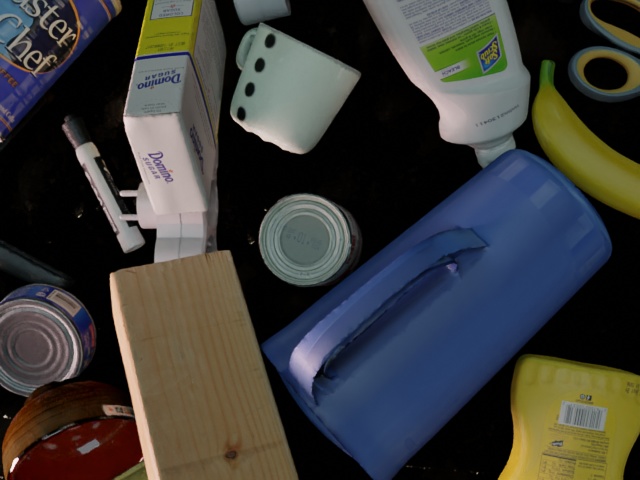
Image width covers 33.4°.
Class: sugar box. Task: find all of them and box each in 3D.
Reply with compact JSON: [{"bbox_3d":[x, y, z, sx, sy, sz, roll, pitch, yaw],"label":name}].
[{"bbox_3d":[-0.101,-0.112,0.768,0.048,0.093,0.176,-3,46,8],"label":"sugar box"}]

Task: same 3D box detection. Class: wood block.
[{"bbox_3d":[-0.081,0.121,0.742,0.090,0.090,0.206,-11,58,-14],"label":"wood block"}]

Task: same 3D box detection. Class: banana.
[{"bbox_3d":[0.230,-0.056,0.797,0.198,0.037,0.069,37,93,7],"label":"banana"}]

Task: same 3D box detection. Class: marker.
[{"bbox_3d":[-0.175,-0.047,0.856,0.020,0.020,0.121,-28,85,5],"label":"marker"}]

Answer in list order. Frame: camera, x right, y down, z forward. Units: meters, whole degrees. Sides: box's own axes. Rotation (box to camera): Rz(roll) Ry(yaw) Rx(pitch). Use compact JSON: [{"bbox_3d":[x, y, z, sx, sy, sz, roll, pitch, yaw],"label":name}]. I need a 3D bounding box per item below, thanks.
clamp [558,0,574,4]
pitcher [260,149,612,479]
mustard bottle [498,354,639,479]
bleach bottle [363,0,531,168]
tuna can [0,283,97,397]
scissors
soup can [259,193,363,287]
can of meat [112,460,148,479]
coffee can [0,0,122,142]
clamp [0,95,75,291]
[{"bbox_3d":[0.172,-0.265,0.811,0.171,0.039,0.120,39,87,12],"label":"clamp"},{"bbox_3d":[0.083,0.046,0.752,0.243,0.149,0.145,-42,107,-3],"label":"pitcher"},{"bbox_3d":[0.178,0.185,0.784,0.096,0.058,0.191,10,89,1],"label":"mustard bottle"},{"bbox_3d":[0.082,-0.158,0.758,0.102,0.068,0.251,-22,118,6],"label":"bleach bottle"},{"bbox_3d":[-0.221,0.080,0.837,0.086,0.033,0.086,2,107,5],"label":"tuna can"},{"bbox_3d":[0.272,-0.112,0.797,0.202,0.016,0.096,37,78,6],"label":"scissors"},{"bbox_3d":[-0.005,0.001,0.791,0.068,0.102,0.068,0,88,6],"label":"soup can"},{"bbox_3d":[-0.112,0.211,0.808,0.102,0.057,0.084,-32,108,5],"label":"can of meat"},{"bbox_3d":[-0.235,-0.160,0.811,0.103,0.103,0.140,38,80,7],"label":"coffee can"},{"bbox_3d":[-0.301,-0.016,0.862,0.210,0.036,0.164,-17,86,3],"label":"clamp"}]
